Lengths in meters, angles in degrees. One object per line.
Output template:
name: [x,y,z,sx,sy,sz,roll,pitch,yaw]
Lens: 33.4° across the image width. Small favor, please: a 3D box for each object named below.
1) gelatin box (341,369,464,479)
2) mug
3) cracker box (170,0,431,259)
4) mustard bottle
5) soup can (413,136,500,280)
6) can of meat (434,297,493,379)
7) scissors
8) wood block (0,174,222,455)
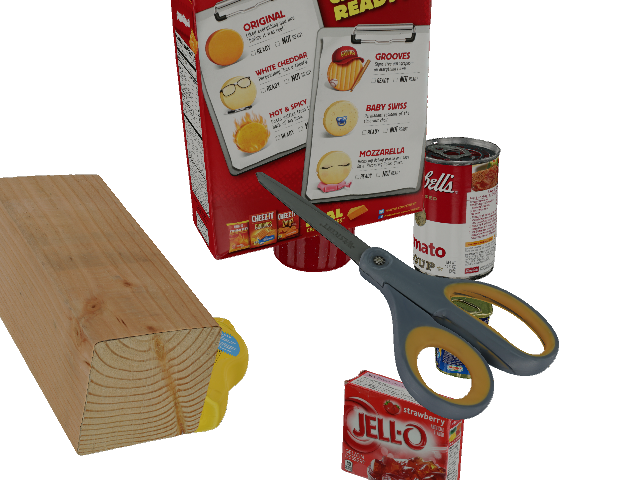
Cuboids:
gelatin box: [0.058,0.142,0.772,0.089,0.073,0.030,14,21,33]
mug: [-0.018,-0.021,1.065,0.117,0.081,0.093,2,26,0]
cracker box: [-0.012,-0.108,0.724,0.164,0.214,0.072,-13,32,-18]
mustard bottle: [-0.131,0.134,1.165,0.096,0.058,0.191,9,24,8]
soup can: [0.109,-0.026,0.862,0.068,0.102,0.068,-1,21,0]
can of meat: [0.165,0.102,1.246,0.057,0.084,0.102,7,20,2]
scissors: [0.029,0.030,0.581,0.202,0.016,0.096,25,50,15]
wood block: [-0.161,0.042,0.747,0.090,0.091,0.206,-5,34,-35]
